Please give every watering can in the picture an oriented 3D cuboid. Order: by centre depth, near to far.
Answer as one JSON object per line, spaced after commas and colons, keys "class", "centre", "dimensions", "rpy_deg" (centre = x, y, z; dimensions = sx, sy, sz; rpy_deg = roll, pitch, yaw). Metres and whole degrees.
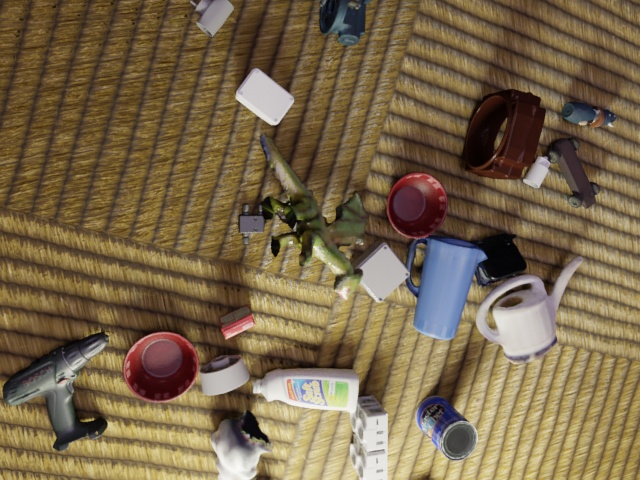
{"class": "watering can", "centre": [0.573, 0.188, 1.360], "dimensions": [0.349, 0.104, 0.222], "rpy_deg": [-21, 102, -12]}

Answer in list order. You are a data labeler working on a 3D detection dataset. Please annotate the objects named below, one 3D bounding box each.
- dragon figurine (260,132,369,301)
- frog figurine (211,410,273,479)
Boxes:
{"class": "dragon figurine", "centre": [0.004, -0.060, 1.194], "dimensions": [0.244, 0.121, 0.413], "rpy_deg": [-6, 79, -35]}
{"class": "frog figurine", "centre": [-0.201, 0.495, 1.185], "dimensions": [0.138, 0.122, 0.159], "rpy_deg": [40, 96, 17]}
